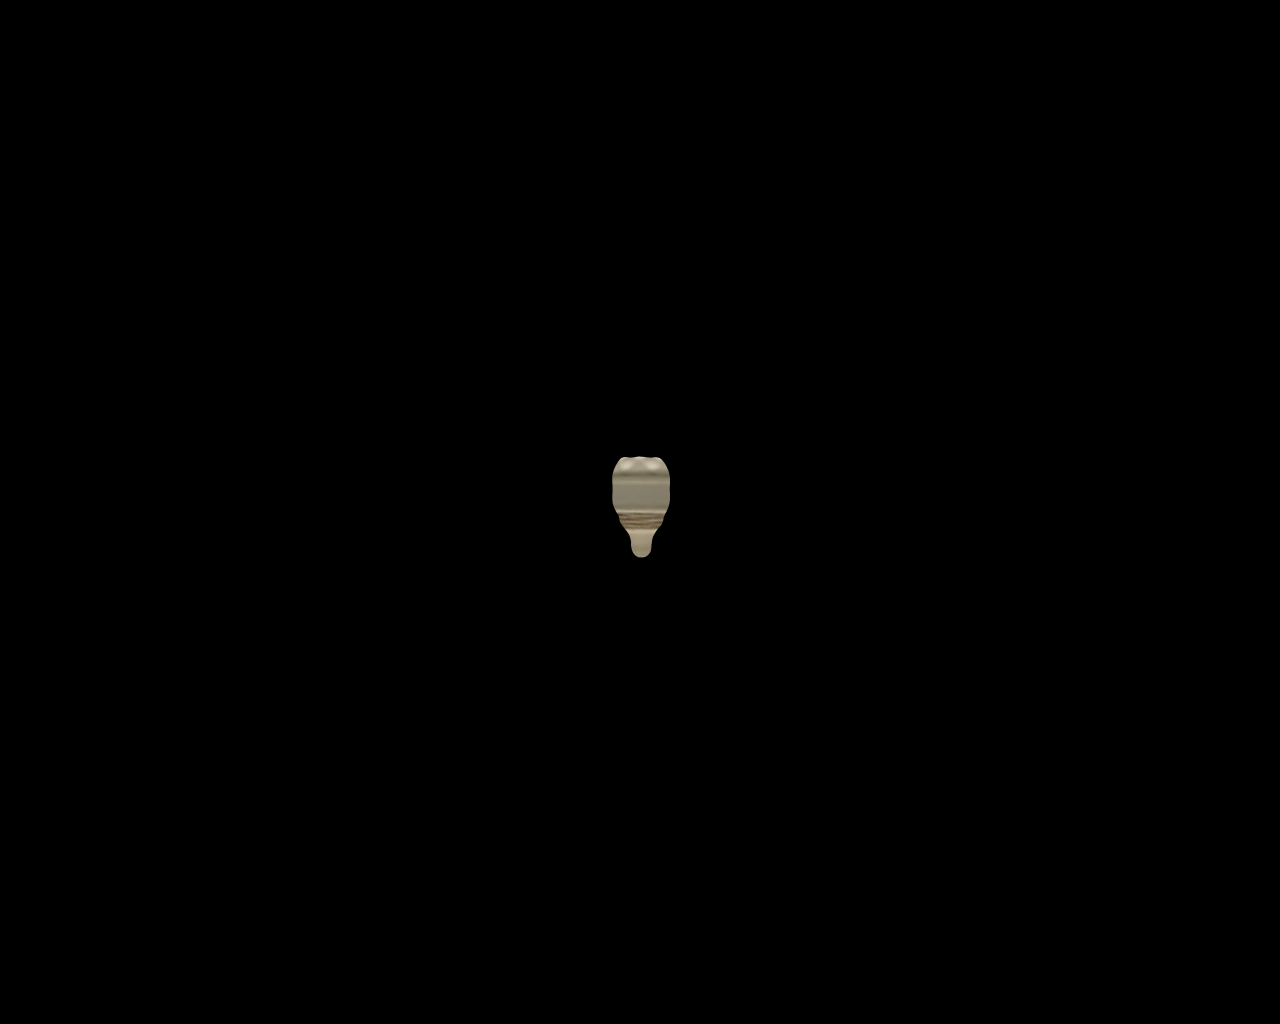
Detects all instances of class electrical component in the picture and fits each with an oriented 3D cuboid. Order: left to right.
[{"bbox_3d":[0.001,-0.003,0.650,0.035,0.061,0.035,0,0,0],"label":"electrical component"}]
